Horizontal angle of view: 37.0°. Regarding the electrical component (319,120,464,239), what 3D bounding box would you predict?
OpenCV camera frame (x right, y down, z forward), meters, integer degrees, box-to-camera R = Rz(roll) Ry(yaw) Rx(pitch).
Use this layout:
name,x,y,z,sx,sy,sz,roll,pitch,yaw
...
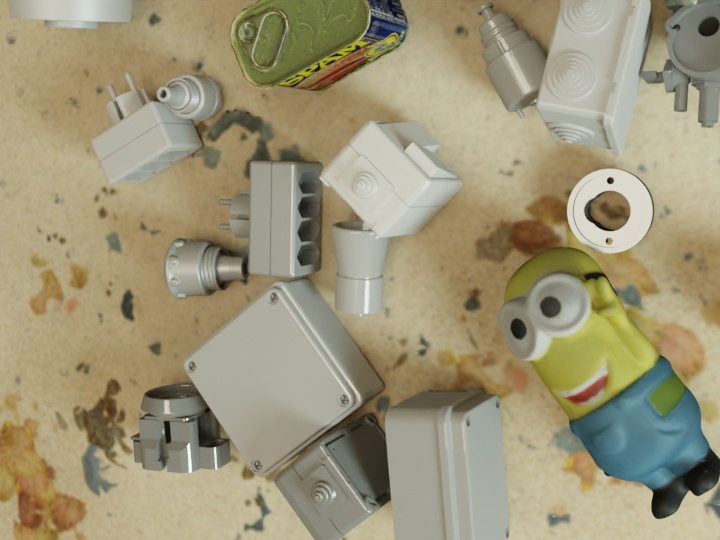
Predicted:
name,x,y,z,sx,sy,sz,roll,pitch,yaw
electrical component,0.023,-0.064,0.731,0.061,0.096,0.061,47,109,12

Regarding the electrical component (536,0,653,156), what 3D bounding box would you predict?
name,x,y,z,sx,sy,sz,roll,pitch,yaw
electrical component,0.146,-0.126,0.666,0.048,0.100,0.099,13,87,18

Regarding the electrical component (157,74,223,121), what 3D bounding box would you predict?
name,x,y,z,sx,sy,sz,roll,pitch,yaw
electrical component,-0.131,-0.131,0.810,0.035,0.061,0.035,2,96,23

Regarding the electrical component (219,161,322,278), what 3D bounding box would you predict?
name,x,y,z,sx,sy,sz,roll,pitch,yaw
electrical component,-0.072,-0.040,0.801,0.076,0.047,0.083,4,97,23

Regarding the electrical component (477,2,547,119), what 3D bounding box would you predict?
name,x,y,z,sx,sy,sz,roll,pitch,yaw
electrical component,0.102,-0.142,0.719,0.040,0.040,0.078,-30,83,23

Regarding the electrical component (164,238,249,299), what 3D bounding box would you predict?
name,x,y,z,sx,sy,sz,roll,pitch,yaw
electrical component,-0.116,-0.001,0.827,0.062,0.048,0.048,0,95,17

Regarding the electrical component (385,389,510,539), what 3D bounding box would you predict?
name,x,y,z,sx,sy,sz,roll,pitch,yaw
electrical component,0.062,0.143,0.745,0.057,0.078,0.113,-3,94,27

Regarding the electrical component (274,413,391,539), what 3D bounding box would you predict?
name,x,y,z,sx,sy,sz,roll,pitch,yaw
electrical component,-0.015,0.153,0.769,0.061,0.096,0.061,-42,78,24

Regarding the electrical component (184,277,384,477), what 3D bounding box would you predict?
name,x,y,z,sx,sy,sz,roll,pitch,yaw
electrical component,-0.058,0.079,0.802,0.109,0.056,0.108,-39,80,22

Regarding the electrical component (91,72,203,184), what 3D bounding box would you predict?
name,x,y,z,sx,sy,sz,roll,pitch,yaw
electrical component,-0.174,-0.115,0.837,0.066,0.047,0.076,-27,84,23

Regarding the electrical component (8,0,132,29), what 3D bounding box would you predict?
name,x,y,z,sx,sy,sz,roll,pitch,yaw
electrical component,-0.221,-0.218,0.823,0.099,0.099,0.064,8,105,23

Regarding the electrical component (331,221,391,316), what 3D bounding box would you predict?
name,x,y,z,sx,sy,sz,roll,pitch,yaw
electrical component,0.000,0.000,0.778,0.044,0.044,0.065,7,103,23

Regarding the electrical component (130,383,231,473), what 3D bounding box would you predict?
name,x,y,z,sx,sy,sz,roll,pitch,yaw
electrical component,-0.141,0.122,0.843,0.078,0.058,0.057,0,98,23
